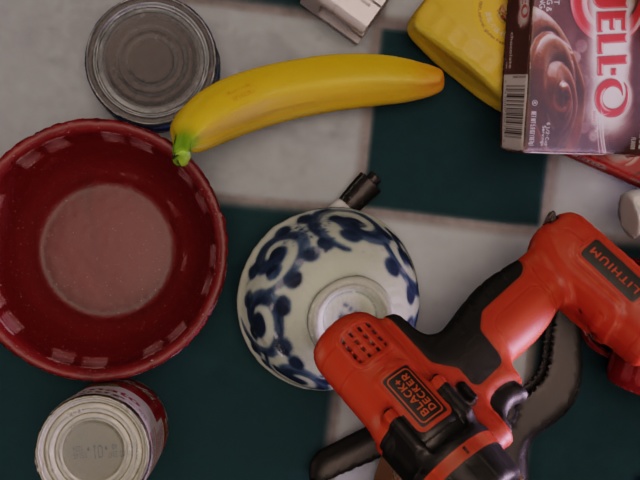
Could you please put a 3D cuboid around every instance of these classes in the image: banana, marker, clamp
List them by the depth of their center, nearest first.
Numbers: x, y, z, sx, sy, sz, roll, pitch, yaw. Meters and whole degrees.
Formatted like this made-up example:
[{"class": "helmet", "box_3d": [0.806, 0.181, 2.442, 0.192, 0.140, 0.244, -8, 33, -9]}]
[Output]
[{"class": "banana", "box_3d": [-0.017, -0.086, 0.675, 0.197, 0.037, 0.070, -21, 48, -25]}, {"class": "clamp", "box_3d": [0.116, 0.117, 0.697, 0.164, 0.036, 0.210, 36, 92, -4]}, {"class": "marker", "box_3d": [-0.005, 0.001, 0.701, 0.020, 0.020, 0.121, 44, 87, -2]}]

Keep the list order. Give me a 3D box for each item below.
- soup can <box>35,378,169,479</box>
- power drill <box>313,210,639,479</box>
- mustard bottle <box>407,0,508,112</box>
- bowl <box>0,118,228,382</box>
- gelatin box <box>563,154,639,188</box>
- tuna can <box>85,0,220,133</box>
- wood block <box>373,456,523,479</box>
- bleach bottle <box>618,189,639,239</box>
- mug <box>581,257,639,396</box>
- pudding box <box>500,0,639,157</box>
[{"class": "soup can", "box_3d": [-0.131, 0.122, 0.652, 0.068, 0.102, 0.068, 0, 88, -3]}, {"class": "power drill", "box_3d": [0.117, 0.079, 0.599, 0.187, 0.057, 0.184, -32, 65, -24]}, {"class": "mustard bottle", "box_3d": [0.149, -0.182, 0.692, 0.096, 0.058, 0.191, 38, 87, -4]}, {"class": "bowl", "box_3d": [-0.138, 0.006, 0.676, 0.162, 0.055, 0.162, 0, 89, -3]}, {"class": "gelatin box", "box_3d": [0.210, -0.084, 0.708, 0.073, 0.030, 0.089, 23, 88, -3]}, {"class": "tuna can", "box_3d": [-0.108, -0.114, 0.690, 0.086, 0.034, 0.086, 0, 89, -3]}, {"class": "wood block", "box_3d": [0.053, 0.236, 0.648, 0.090, 0.091, 0.206, 17, 99, -1]}, {"class": "bleach bottle", "box_3d": [0.310, -0.051, 0.681, 0.250, 0.068, 0.102, -13, 92, -9]}, {"class": "mug", "box_3d": [0.222, 0.059, 0.685, 0.117, 0.093, 0.081, 17, 94, 27]}, {"class": "pudding box", "box_3d": [0.159, -0.109, 0.654, 0.090, 0.039, 0.113, 0, 100, -18]}]
